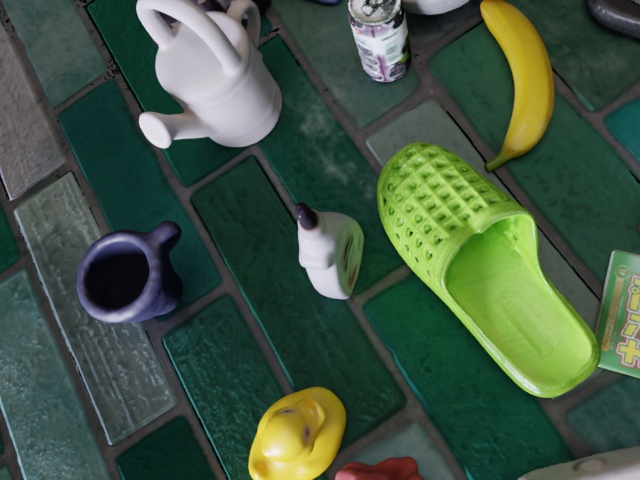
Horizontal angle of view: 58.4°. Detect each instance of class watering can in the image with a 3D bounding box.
[{"bbox_3d":[-0.115,-0.171,0.577,0.100,0.194,0.173,4,75,15],"label":"watering can"}]

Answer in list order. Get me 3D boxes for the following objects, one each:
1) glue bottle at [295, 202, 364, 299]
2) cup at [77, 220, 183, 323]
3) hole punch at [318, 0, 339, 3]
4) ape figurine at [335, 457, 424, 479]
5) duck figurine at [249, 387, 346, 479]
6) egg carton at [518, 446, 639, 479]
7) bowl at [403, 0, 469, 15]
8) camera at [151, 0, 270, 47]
[{"bbox_3d":[0.005,0.002,0.510,0.037,0.173,0.078,6,76,16],"label":"glue bottle"},{"bbox_3d":[-0.173,0.034,0.585,0.091,0.095,0.118,42,87,21],"label":"cup"},{"bbox_3d":[-0.012,-0.346,0.657,0.108,0.091,0.101,23,81,19],"label":"hole punch"},{"bbox_3d":[0.047,0.217,0.482,0.077,0.092,0.076,24,81,19],"label":"ape figurine"},{"bbox_3d":[-0.028,0.179,0.514,0.104,0.086,0.077,-46,69,-2],"label":"duck figurine"},{"bbox_3d":[0.229,0.224,0.447,0.150,0.069,0.107,-19,71,8],"label":"egg carton"},{"bbox_3d":[0.122,-0.308,0.622,0.167,0.075,0.167,-4,74,13],"label":"bowl"},{"bbox_3d":[-0.154,-0.286,0.669,0.143,0.101,0.137,26,82,19],"label":"camera"}]
